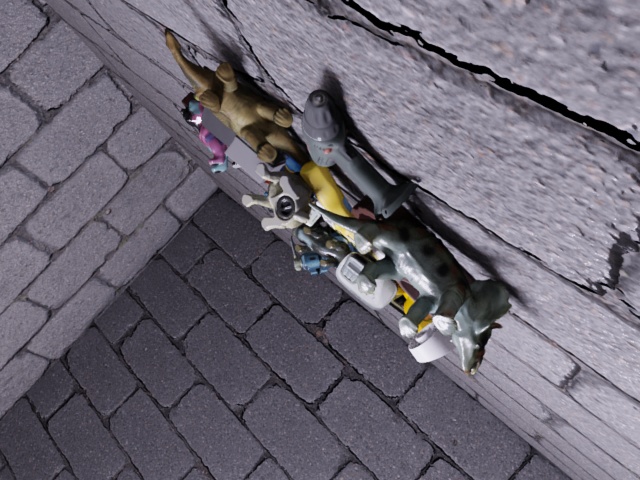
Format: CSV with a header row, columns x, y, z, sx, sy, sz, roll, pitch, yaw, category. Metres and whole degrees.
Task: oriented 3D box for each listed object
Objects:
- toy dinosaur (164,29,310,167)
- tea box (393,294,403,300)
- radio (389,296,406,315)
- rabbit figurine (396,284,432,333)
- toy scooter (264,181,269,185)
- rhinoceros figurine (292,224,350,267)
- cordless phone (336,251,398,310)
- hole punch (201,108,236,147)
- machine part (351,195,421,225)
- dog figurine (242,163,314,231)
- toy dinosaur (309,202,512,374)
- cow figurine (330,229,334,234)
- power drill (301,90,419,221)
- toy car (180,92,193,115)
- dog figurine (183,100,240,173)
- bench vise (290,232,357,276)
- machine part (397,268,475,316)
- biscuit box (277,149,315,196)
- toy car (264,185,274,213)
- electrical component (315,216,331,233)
x,y,z,sx,sy,sz,roll,pitch,yaw,category
-0.134,-0.244,1.078,0.470,0.105,0.199,41,-177,-38,toy dinosaur
0.173,0.104,1.475,0.098,0.068,0.170,63,165,-7,tea box
0.231,0.160,1.619,0.230,0.073,0.131,34,169,49,radio
0.240,0.142,1.324,0.162,0.122,0.173,36,-167,-9,rabbit figurine
-0.109,-0.168,1.412,0.184,0.075,0.135,27,-176,-14,toy scooter
-0.003,-0.004,1.348,0.191,0.073,0.112,34,-150,34,rhinoceros figurine
0.114,0.082,1.210,0.147,0.089,0.184,40,170,6,cordless phone
-0.203,-0.296,1.249,0.142,0.092,0.115,43,143,10,hole punch
0.142,-0.023,1.064,0.179,0.056,0.179,42,172,7,machine part
-0.046,-0.087,1.160,0.172,0.121,0.190,50,-153,23,dog figurine
0.172,0.047,0.926,0.405,0.192,0.131,52,136,10,toy dinosaur
0.012,-0.038,1.608,0.127,0.085,0.194,46,174,24,cow figurine
0.051,-0.125,0.841,0.207,0.086,0.232,38,175,-1,power drill
-0.298,-0.325,1.498,0.202,0.089,0.053,42,169,-13,toy car
-0.255,-0.300,1.419,0.108,0.192,0.219,101,155,-85,dog figurine
0.036,0.029,1.489,0.224,0.129,0.240,1,163,-8,bench vise
0.258,0.110,1.125,0.201,0.087,0.201,42,173,-13,machine part
-0.082,-0.182,1.306,0.202,0.059,0.063,43,172,-3,biscuit box
-0.096,-0.137,1.516,0.162,0.109,0.102,11,126,61,toy car
0.005,-0.062,1.444,0.078,0.102,0.045,-1,149,47,electrical component
